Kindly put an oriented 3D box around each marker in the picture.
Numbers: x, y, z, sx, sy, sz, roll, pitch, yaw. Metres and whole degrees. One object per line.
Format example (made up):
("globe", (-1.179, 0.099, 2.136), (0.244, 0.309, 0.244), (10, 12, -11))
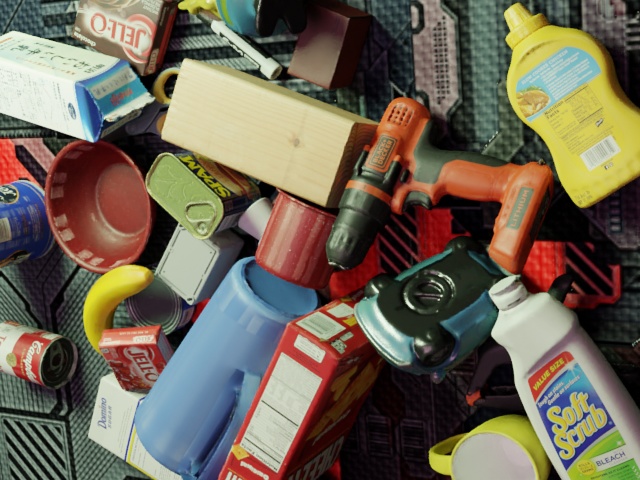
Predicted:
("marker", (-0.090, -0.216, 1.151), (0.121, 0.020, 0.020), (42, 118, 16))

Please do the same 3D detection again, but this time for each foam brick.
("foam brick", (0.011, -0.198, 1.078), (0.053, 0.051, 0.078), (27, 114, 21))

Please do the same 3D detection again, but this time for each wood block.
("wood block", (-0.049, -0.111, 1.104), (0.206, 0.090, 0.091), (24, 103, 24))

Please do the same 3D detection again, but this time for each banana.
("banana", (-0.243, 0.078, 1.259), (0.069, 0.037, 0.198), (29, 138, 1))

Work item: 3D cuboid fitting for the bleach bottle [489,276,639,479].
("bleach bottle", (0.228, 0.146, 0.989), (0.103, 0.068, 0.251), (-29, 100, 29))

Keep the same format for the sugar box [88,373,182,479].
("sugar box", (-0.199, 0.240, 1.305), (0.176, 0.048, 0.093), (28, 114, 26))

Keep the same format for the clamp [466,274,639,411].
("clamp", (0.209, 0.108, 1.040), (0.172, 0.039, 0.120), (-25, 88, 28))

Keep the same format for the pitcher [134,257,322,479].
("pitcher", (-0.095, 0.145, 1.158), (0.149, 0.144, 0.243), (43, 120, 20))

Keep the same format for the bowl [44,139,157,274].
("bowl", (-0.247, -0.044, 1.261), (0.162, 0.055, 0.162), (7, 105, 29))

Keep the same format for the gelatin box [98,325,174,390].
("gelatin box", (-0.212, 0.141, 1.262), (0.073, 0.030, 0.089), (-4, 136, 12))

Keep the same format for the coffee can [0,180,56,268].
("coffee can", (-0.408, -0.013, 1.311), (0.103, 0.140, 0.103), (7, 105, 29))

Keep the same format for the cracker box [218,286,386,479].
("cracker box", (-0.005, 0.167, 1.105), (0.072, 0.163, 0.214), (32, 115, 19))

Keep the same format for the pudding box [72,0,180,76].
("pudding box", (-0.220, -0.250, 1.207), (0.114, 0.039, 0.090), (31, 116, 22))

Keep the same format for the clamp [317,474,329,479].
("clamp", (0.055, 0.330, 1.182), (0.210, 0.036, 0.164), (-2, 99, 28))

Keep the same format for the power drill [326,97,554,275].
("power drill", (0.113, -0.033, 1.014), (0.188, 0.057, 0.184), (21, 79, 20))

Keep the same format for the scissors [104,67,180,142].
("scissors", (-0.211, -0.151, 1.238), (0.202, 0.016, 0.096), (4, 102, 29))

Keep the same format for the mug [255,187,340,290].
("mug", (-0.007, 0.001, 1.102), (0.093, 0.117, 0.081), (34, 105, 49))

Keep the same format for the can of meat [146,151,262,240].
("can of meat", (-0.125, -0.054, 1.170), (0.102, 0.083, 0.058), (42, 118, 15))

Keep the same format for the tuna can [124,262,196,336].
("tuna can", (-0.189, 0.069, 1.266), (0.086, 0.033, 0.086), (7, 105, 29))

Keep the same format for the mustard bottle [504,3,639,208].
("mustard bottle", (0.225, -0.131, 0.964), (0.096, 0.058, 0.191), (-36, 83, 30))

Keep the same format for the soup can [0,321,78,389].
("soup can", (-0.372, 0.146, 1.370), (0.102, 0.068, 0.068), (12, 107, 29))
